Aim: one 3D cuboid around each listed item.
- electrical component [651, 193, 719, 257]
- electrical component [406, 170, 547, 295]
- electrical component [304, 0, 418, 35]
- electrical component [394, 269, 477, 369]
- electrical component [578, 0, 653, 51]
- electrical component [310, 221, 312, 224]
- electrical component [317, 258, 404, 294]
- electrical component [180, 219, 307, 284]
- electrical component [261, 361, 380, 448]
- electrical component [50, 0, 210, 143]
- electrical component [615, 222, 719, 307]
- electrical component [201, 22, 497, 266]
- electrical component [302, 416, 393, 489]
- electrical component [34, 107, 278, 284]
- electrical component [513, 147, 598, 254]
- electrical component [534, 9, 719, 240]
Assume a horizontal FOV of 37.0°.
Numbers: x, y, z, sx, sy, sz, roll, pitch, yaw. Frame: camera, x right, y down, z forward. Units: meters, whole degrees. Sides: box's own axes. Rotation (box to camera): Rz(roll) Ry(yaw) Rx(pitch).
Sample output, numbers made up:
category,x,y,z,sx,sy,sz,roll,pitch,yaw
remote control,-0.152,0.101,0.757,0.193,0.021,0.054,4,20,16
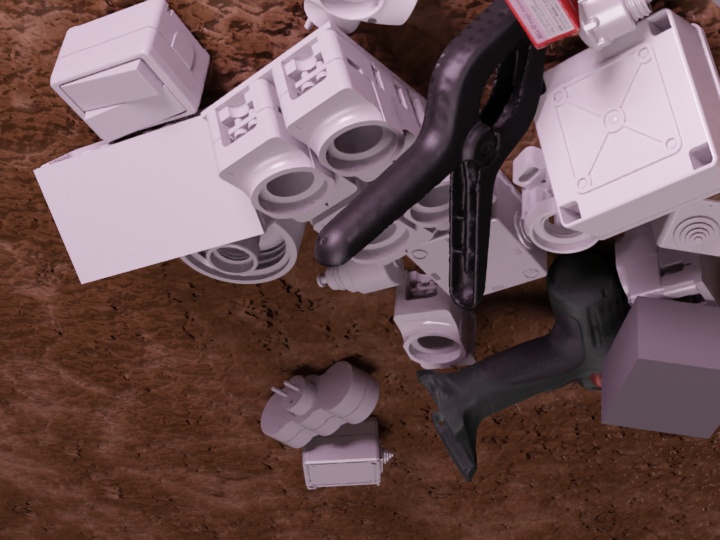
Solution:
category,x,y,z,sx,sy,sz,roll,pitch,yaw
electrical component,0.244,-0.052,0.733,0.100,0.099,0.048,9,132,-3
electrical component,0.091,-0.023,0.839,0.100,0.048,0.100,-19,138,31
electrical component,-0.010,-0.170,0.652,0.077,0.044,0.079,17,144,-15
electrical component,0.066,0.045,0.933,0.050,0.055,0.089,-8,142,19
electrical component,0.156,-0.162,0.639,0.062,0.048,0.048,-22,137,23
electrical component,-0.028,-0.052,0.826,0.040,0.040,0.046,-6,149,17
electrical component,0.000,0.000,0.892,0.078,0.040,0.040,-15,140,27
electrical component,-0.096,-0.031,0.845,0.108,0.060,0.108,4,145,3
electrical component,-0.054,0.128,1.070,0.074,0.052,0.138,32,137,-32
electrical component,-0.159,-0.129,0.718,0.096,0.061,0.061,-12,141,24
electrical component,0.258,0.019,0.837,0.062,0.089,0.150,-18,138,30
electrical component,0.000,-0.071,0.719,0.105,0.060,0.186,-30,147,24
electrical component,-0.013,0.192,1.152,0.096,0.061,0.061,-3,144,0
electrical component,-0.139,-0.057,0.765,0.150,0.061,0.089,-14,105,20
electrical component,0.150,-0.050,0.786,0.078,0.057,0.058,19,143,-18
electrical component,0.172,-0.089,0.676,0.109,0.108,0.056,-25,158,36
